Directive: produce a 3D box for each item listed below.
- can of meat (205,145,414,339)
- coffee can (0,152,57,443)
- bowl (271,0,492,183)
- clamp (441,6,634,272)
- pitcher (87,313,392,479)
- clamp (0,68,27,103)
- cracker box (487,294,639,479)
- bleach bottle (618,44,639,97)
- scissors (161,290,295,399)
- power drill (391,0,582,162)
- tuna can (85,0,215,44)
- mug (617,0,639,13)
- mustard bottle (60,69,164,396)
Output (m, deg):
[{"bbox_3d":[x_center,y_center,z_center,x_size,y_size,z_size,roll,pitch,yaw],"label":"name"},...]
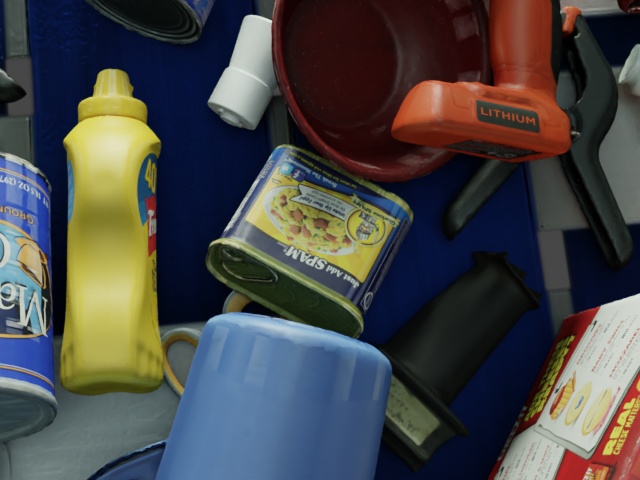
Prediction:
[{"bbox_3d":[-0.004,0.001,0.644,0.102,0.057,0.084,28,64,2],"label":"can of meat"},{"bbox_3d":[-0.200,0.034,0.595,0.102,0.103,0.140,-6,64,-5],"label":"coffee can"},{"bbox_3d":[0.028,-0.116,0.659,0.161,0.055,0.162,-1,92,-31],"label":"bowl"},{"bbox_3d":[0.138,-0.066,0.683,0.120,0.039,0.171,3,75,-8],"label":"clamp"},{"bbox_3d":[-0.049,0.164,0.570,0.149,0.145,0.243,23,76,-38],"label":"pitcher"},{"bbox_3d":[-0.278,-0.181,0.685,0.210,0.036,0.164,9,78,-1],"label":"clamp"},{"bbox_3d":[0.156,0.114,0.556,0.072,0.214,0.164,29,78,1],"label":"cracker box"},{"bbox_3d":[0.317,-0.073,0.682,0.251,0.068,0.102,22,77,4],"label":"bleach bottle"},{"bbox_3d":[-0.005,0.104,0.651,0.202,0.016,0.096,33,78,4],"label":"scissors"},{"bbox_3d":[0.090,-0.147,0.621,0.184,0.057,0.187,9,85,-23],"label":"power drill"},{"bbox_3d":[-0.108,-0.159,0.665,0.086,0.086,0.033,21,76,1],"label":"tuna can"},{"bbox_3d":[0.247,-0.171,0.688,0.117,0.081,0.093,-20,80,-7],"label":"mug"},{"bbox_3d":[-0.122,-0.007,0.626,0.058,0.096,0.191,-2,78,-4],"label":"mustard bottle"}]
